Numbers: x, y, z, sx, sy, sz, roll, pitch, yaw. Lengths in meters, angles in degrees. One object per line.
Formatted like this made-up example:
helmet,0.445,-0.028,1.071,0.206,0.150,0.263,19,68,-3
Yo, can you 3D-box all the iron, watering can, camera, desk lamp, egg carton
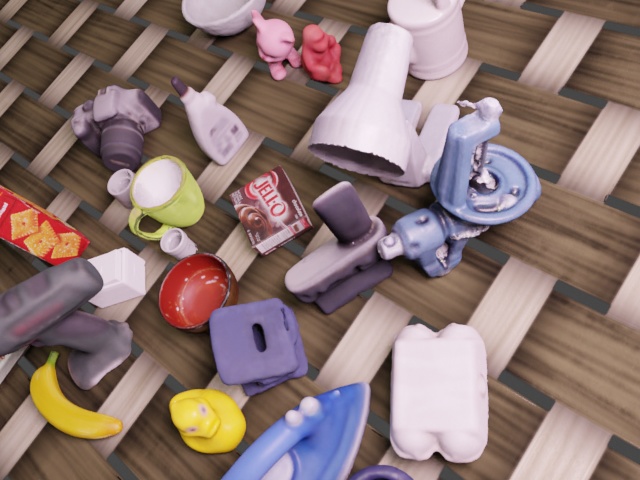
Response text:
iron,-0.047,0.243,0.623,0.118,0.142,0.258,34,80,32
watering can,0.143,-0.321,0.805,0.100,0.194,0.173,19,72,28
camera,-0.360,-0.187,0.989,0.143,0.101,0.136,-15,60,14
desk lamp,0.085,-0.151,0.730,0.117,0.214,0.203,13,70,27
egg carton,0.132,0.167,0.635,0.107,0.070,0.150,-5,63,19

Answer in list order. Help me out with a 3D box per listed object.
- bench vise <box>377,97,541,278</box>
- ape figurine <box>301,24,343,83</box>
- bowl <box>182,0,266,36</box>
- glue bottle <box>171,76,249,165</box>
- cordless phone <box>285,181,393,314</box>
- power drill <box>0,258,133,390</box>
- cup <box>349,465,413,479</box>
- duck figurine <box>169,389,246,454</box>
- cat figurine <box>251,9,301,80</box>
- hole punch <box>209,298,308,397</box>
bench vise,0.159,-0.047,0.644,0.121,0.220,0.207,37,82,32
ape figurine,-0.001,-0.302,0.913,0.076,0.092,0.078,27,77,30
bowl,-0.164,-0.434,1.054,0.167,0.075,0.167,-9,62,17
glue bottle,-0.175,-0.190,0.875,0.037,0.173,0.078,32,79,31
cordless phone,0.006,0.002,0.699,0.147,0.185,0.094,-37,57,1
power drill,-0.363,0.130,0.765,0.229,0.209,0.075,-42,57,-3
cup,0.060,0.285,0.588,0.117,0.095,0.091,-12,61,16
duck figurine,-0.153,0.219,0.710,0.104,0.086,0.077,20,73,29
cat figurine,-0.079,-0.334,0.944,0.067,0.118,0.127,-33,57,3
hole punch,-0.077,0.128,0.724,0.101,0.091,0.108,-24,58,9
